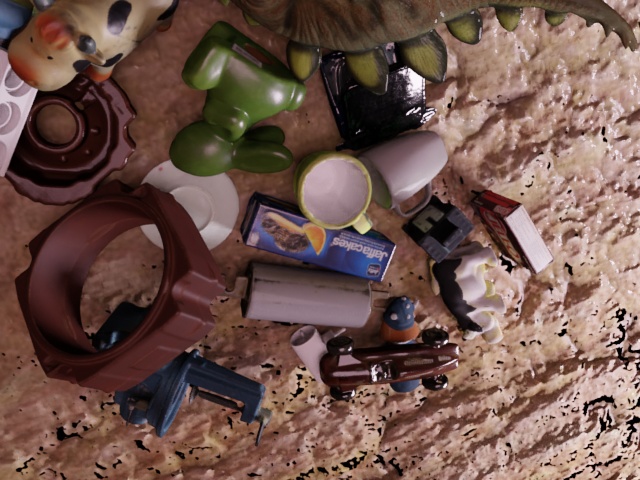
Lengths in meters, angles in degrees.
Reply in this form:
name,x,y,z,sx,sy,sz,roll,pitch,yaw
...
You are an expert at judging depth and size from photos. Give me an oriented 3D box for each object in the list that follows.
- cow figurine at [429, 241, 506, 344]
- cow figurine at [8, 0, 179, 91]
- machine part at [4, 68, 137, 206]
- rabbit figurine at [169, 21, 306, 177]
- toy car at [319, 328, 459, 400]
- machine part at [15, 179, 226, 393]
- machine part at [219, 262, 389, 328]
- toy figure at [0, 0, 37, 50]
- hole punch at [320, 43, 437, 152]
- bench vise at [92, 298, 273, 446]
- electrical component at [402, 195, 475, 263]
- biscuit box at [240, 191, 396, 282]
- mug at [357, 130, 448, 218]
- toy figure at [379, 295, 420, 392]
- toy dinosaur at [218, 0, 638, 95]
name,x,y,z,sx,sy,sz,roll,pitch,yaw
cow figurine,0.222,0.091,0.807,0.098,0.068,0.167,-17,108,-2
cow figurine,-0.215,-0.214,0.525,0.085,0.127,0.195,46,62,-14
machine part,-0.299,-0.132,0.611,0.179,0.056,0.179,-4,108,-12
rabbit figurine,-0.106,-0.144,0.641,0.159,0.121,0.170,25,119,-27
toy car,0.100,0.177,0.760,0.202,0.053,0.089,-3,105,-4
machine part,-0.226,0.049,0.602,0.201,0.201,0.087,-35,153,4
machine part,-0.020,0.078,0.739,0.243,0.079,0.079,7,107,-17
toy figure,-0.319,-0.281,0.541,0.089,0.082,0.180,16,103,-14
hole punch,0.066,-0.186,0.675,0.142,0.092,0.115,-24,144,-7
bench vise,-0.169,0.174,0.701,0.241,0.129,0.223,22,111,-1
electrical component,0.168,-0.012,0.732,0.047,0.119,0.075,42,92,-22
biscuit box,-0.001,-0.002,0.725,0.202,0.059,0.062,16,104,-19
mug,0.119,-0.091,0.714,0.107,0.081,0.109,-33,107,-10
toy figure,0.120,0.154,0.810,0.058,0.064,0.154,0,107,26
toy dinosaur,0.055,-0.239,0.516,0.198,0.472,0.105,61,45,-59
